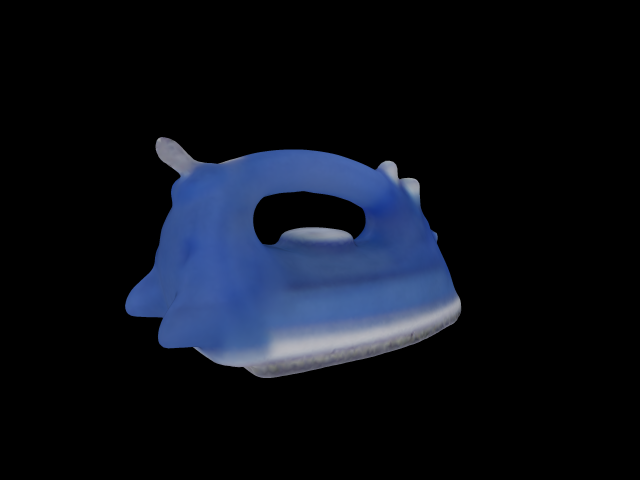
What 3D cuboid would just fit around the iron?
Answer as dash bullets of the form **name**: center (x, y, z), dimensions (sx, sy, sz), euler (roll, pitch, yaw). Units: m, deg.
- **iron**: center (0.004, 0.001, 0.400), dimensions (0.259, 0.141, 0.118), euler (-5, 10, -32)
